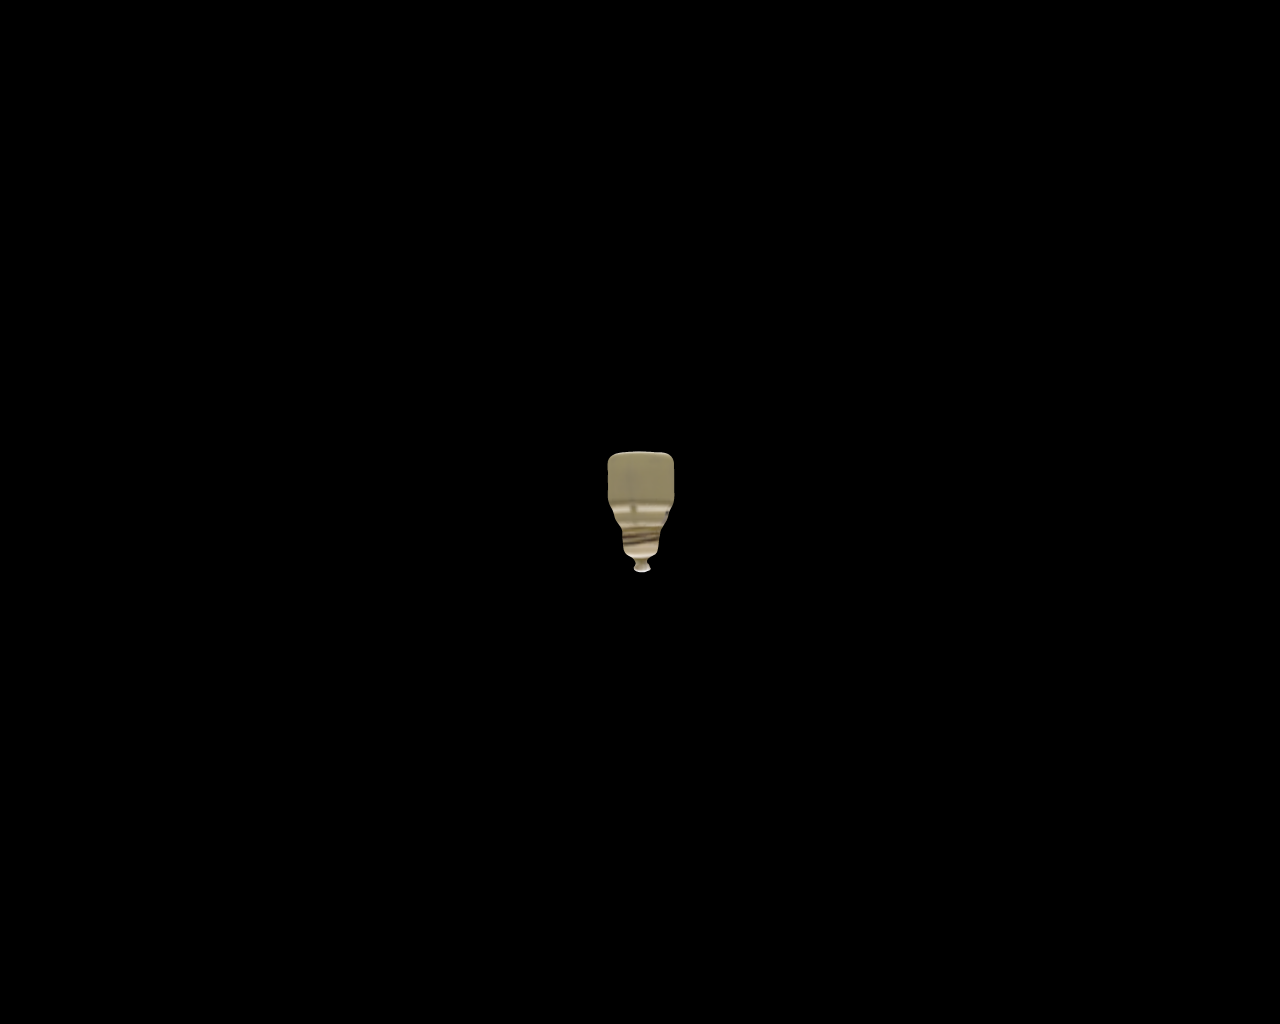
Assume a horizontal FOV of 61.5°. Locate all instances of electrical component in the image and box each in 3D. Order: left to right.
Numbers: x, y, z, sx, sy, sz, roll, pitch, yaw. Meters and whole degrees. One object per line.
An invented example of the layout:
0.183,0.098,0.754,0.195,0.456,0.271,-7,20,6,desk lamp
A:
0.001,-0.003,0.650,0.040,0.078,0.040,0,-2,0,electrical component
